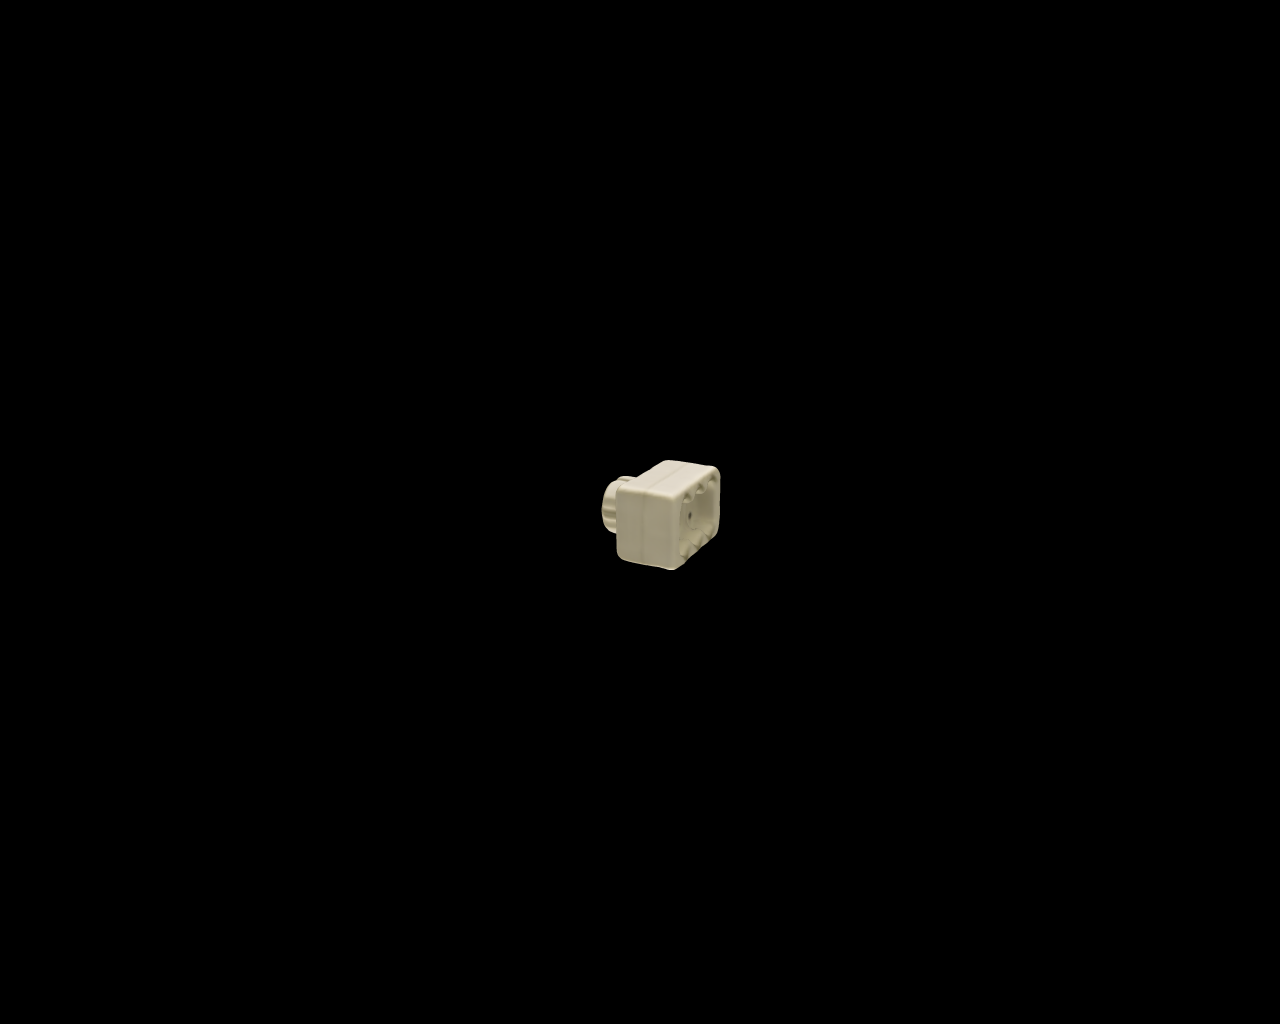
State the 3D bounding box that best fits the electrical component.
[{"bbox_3d":[0.001,-0.003,0.650,0.077,0.047,0.066,10,23,26],"label":"electrical component"}]
